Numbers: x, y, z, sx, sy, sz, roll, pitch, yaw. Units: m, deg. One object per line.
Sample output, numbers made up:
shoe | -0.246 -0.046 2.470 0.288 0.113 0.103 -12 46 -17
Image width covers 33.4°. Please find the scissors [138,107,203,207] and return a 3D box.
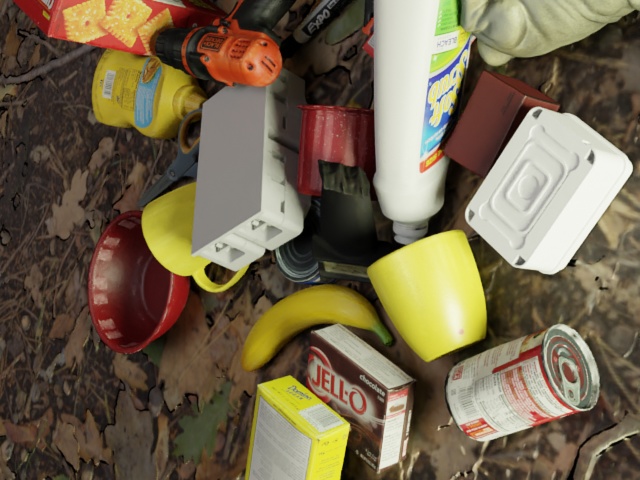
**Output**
scissors | -0.147 -0.067 1.198 0.096 0.016 0.202 49 137 13

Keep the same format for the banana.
banana | -0.014 0.082 1.033 0.198 0.037 0.069 -16 73 43

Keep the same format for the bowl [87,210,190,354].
bowl | -0.197 0.049 1.210 0.162 0.055 0.162 -7 80 45

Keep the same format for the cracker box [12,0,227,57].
cracker box | -0.226 -0.261 1.166 0.164 0.213 0.072 43 117 40

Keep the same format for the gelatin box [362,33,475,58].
gelatin box | 0.092 -0.181 0.945 0.073 0.030 0.089 44 120 10

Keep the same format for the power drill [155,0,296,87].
power drill | -0.073 -0.242 1.075 0.185 0.057 0.187 21 78 45

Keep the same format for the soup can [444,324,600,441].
soup can | 0.156 0.114 0.835 0.102 0.068 0.068 -29 65 40

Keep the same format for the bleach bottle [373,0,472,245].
bleach bottle | 0.086 -0.118 0.902 0.068 0.102 0.251 17 120 31

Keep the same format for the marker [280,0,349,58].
marker | -0.002 -0.223 1.072 0.121 0.020 0.020 -39 59 36

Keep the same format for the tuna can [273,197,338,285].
tuna can | -0.007 0.001 1.038 0.086 0.033 0.086 -7 80 44

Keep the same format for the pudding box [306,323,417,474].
pudding box | 0.034 0.140 0.958 0.114 0.039 0.090 32 128 42

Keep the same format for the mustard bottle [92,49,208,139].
mustard bottle | -0.189 -0.167 1.227 0.192 0.058 0.096 19 99 45

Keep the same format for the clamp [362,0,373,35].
clamp | 0.095 -0.256 0.965 0.120 0.039 0.172 43 121 44

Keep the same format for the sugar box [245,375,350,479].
sugar box | -0.027 0.226 0.995 0.093 0.048 0.176 35 127 42

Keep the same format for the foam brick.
foam brick | 0.149 -0.092 0.879 0.053 0.051 0.078 42 114 39

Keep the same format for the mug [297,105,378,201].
mug | 0.033 -0.079 0.980 0.117 0.093 0.081 6 95 9
